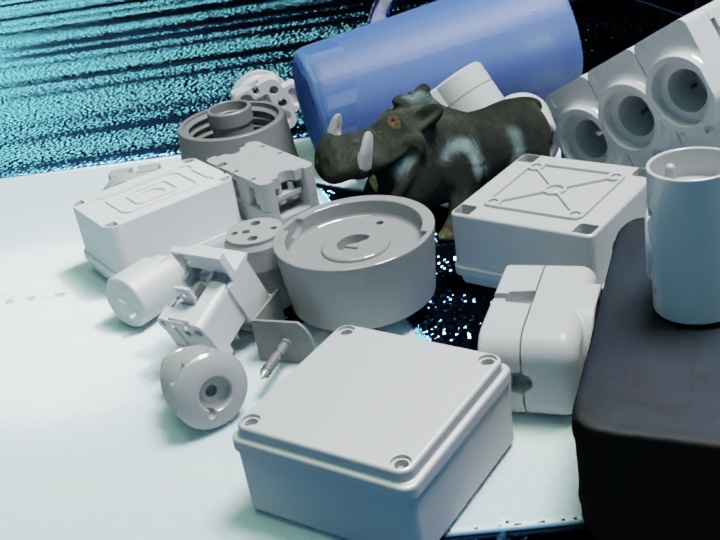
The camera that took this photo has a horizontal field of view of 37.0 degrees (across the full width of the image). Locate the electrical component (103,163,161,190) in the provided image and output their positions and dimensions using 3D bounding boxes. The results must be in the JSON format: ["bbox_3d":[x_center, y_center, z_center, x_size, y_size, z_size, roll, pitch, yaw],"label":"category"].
[{"bbox_3d":[-0.193,-0.064,0.920,0.066,0.048,0.055,-9,20,1],"label":"electrical component"}]

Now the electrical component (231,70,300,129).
[{"bbox_3d":[-0.096,-0.164,1.061,0.078,0.058,0.057,-27,27,0],"label":"electrical component"}]

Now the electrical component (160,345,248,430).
[{"bbox_3d":[-0.100,0.066,0.650,0.048,0.048,0.062,-25,24,-27],"label":"electrical component"}]

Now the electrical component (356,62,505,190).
[{"bbox_3d":[0.061,-0.102,0.883,0.138,0.073,0.052,-34,-2,5],"label":"electrical component"}]

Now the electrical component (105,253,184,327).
[{"bbox_3d":[-0.146,0.009,0.773,0.040,0.040,0.078,12,35,36],"label":"electrical component"}]

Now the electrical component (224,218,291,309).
[{"bbox_3d":[-0.069,-0.003,0.754,0.045,0.055,0.045,-8,28,4],"label":"electrical component"}]

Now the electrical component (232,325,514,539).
[{"bbox_3d":[0.010,0.085,0.562,0.109,0.056,0.109,10,33,32],"label":"electrical component"}]

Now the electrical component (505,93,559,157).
[{"bbox_3d":[0.137,-0.113,0.896,0.055,0.055,0.047,-9,31,1],"label":"electrical component"}]

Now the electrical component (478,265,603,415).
[{"bbox_3d":[0.108,0.038,0.620,0.059,0.053,0.095,1,30,20],"label":"electrical component"}]

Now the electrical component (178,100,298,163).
[{"bbox_3d":[-0.114,-0.120,0.983,0.108,0.060,0.108,-7,28,4],"label":"electrical component"}]

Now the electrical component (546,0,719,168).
[{"bbox_3d":[0.213,-0.119,0.777,0.062,0.089,0.150,-30,2,-31],"label":"electrical component"}]

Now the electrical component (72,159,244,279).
[{"bbox_3d":[-0.156,-0.036,0.842,0.113,0.057,0.078,-26,31,-27],"label":"electrical component"}]

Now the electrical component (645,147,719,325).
[{"bbox_3d":[0.168,-0.025,0.541,0.044,0.077,0.079,-2,27,18],"label":"electrical component"}]

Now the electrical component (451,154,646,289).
[{"bbox_3d":[0.136,-0.031,0.738,0.109,0.056,0.109,12,35,36],"label":"electrical component"}]

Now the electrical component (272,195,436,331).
[{"bbox_3d":[0.000,0.000,0.720,0.108,0.060,0.108,-8,28,4],"label":"electrical component"}]

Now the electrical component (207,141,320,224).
[{"bbox_3d":[-0.077,-0.061,0.865,0.050,0.055,0.089,-26,32,-28],"label":"electrical component"}]

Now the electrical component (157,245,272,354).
[{"bbox_3d":[-0.095,0.024,0.699,0.042,0.081,0.063,9,56,33],"label":"electrical component"}]
